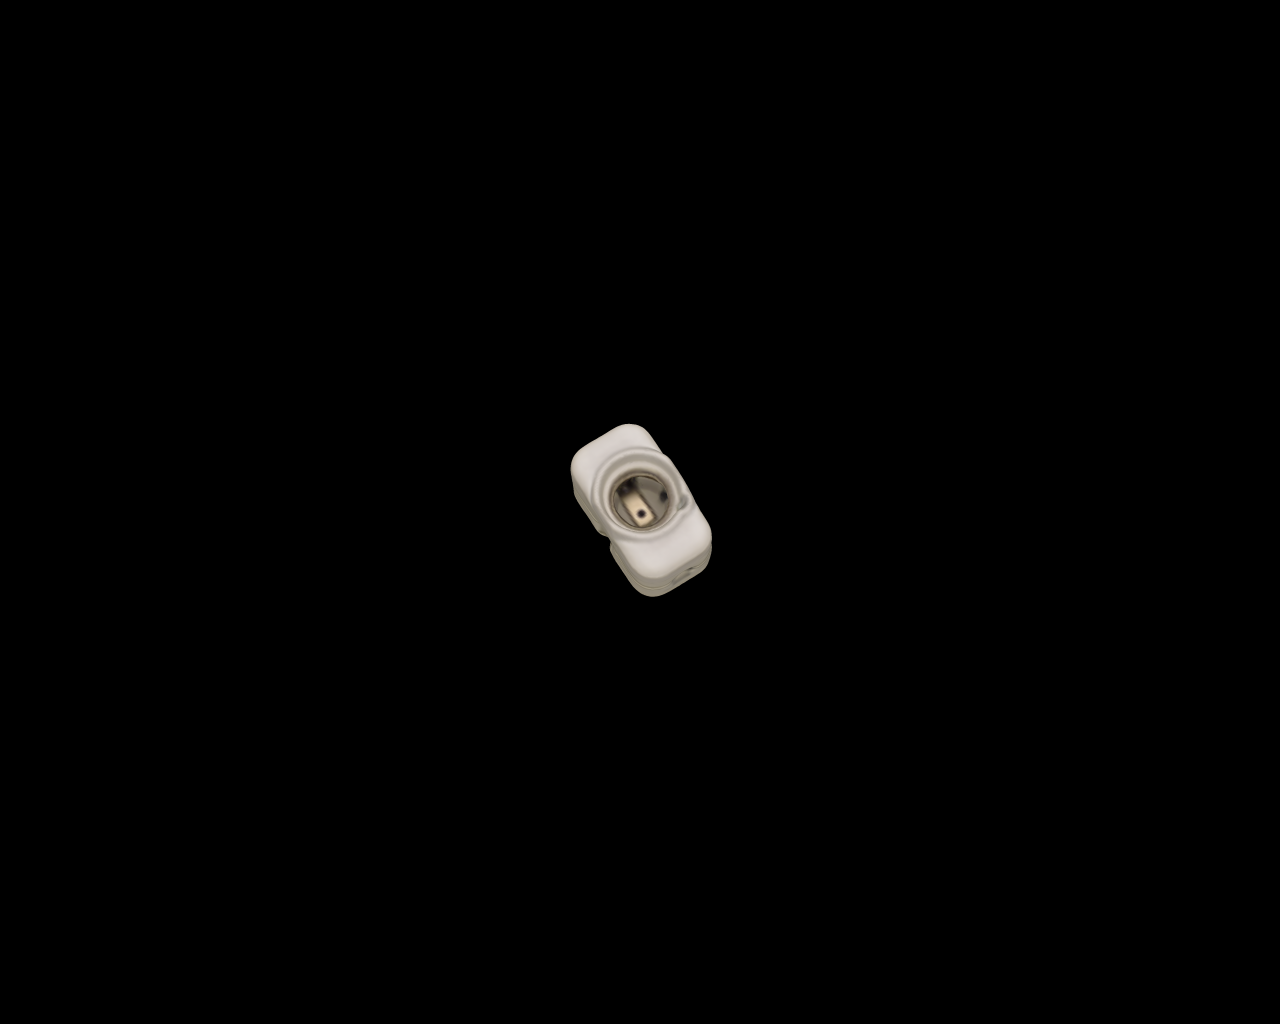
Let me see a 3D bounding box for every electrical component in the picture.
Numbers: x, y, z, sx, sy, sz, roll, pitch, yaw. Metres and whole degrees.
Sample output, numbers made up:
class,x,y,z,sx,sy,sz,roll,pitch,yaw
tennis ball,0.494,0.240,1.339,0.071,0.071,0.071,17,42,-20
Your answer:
class,x,y,z,sx,sy,sz,roll,pitch,yaw
electrical component,0.001,-0.003,0.650,0.054,0.095,0.059,-30,-15,-9
